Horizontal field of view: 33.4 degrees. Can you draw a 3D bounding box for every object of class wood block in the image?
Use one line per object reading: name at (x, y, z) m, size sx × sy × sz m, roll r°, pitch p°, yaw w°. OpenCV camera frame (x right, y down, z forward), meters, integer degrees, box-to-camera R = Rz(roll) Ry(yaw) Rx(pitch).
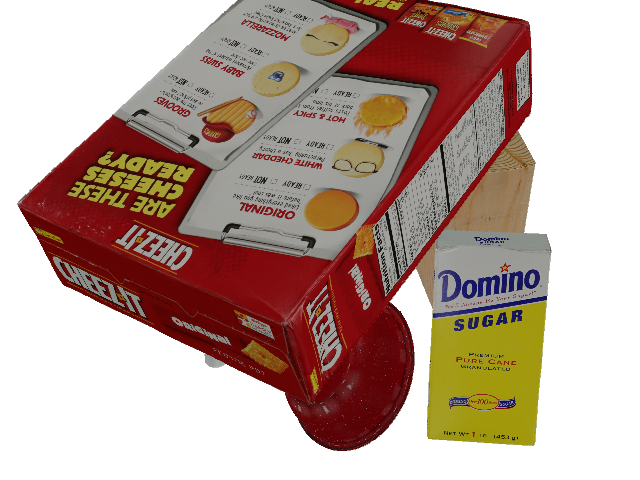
wood block at (0.159, -0.023, 1.126) m, size 0.090 × 0.206 × 0.091 m, roll -8°, pitch 44°, yaw -8°

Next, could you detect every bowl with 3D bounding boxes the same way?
bowl at (0.014, 0.124, 1.057) m, size 0.162 × 0.162 × 0.055 m, roll 0°, pitch -18°, yaw 45°

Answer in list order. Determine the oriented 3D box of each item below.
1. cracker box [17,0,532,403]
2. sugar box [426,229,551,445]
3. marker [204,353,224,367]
cracker box at (-0.014, -0.041, 0.538) m, size 0.164 × 0.213 × 0.072 m, roll 21°, pitch -34°, yaw 30°
sugar box at (0.137, 0.081, 0.884) m, size 0.093 × 0.176 × 0.048 m, roll 2°, pitch 21°, yaw 6°
marker at (-0.088, 0.055, 0.885) m, size 0.020 × 0.121 × 0.020 m, roll 2°, pitch 37°, yaw -1°
